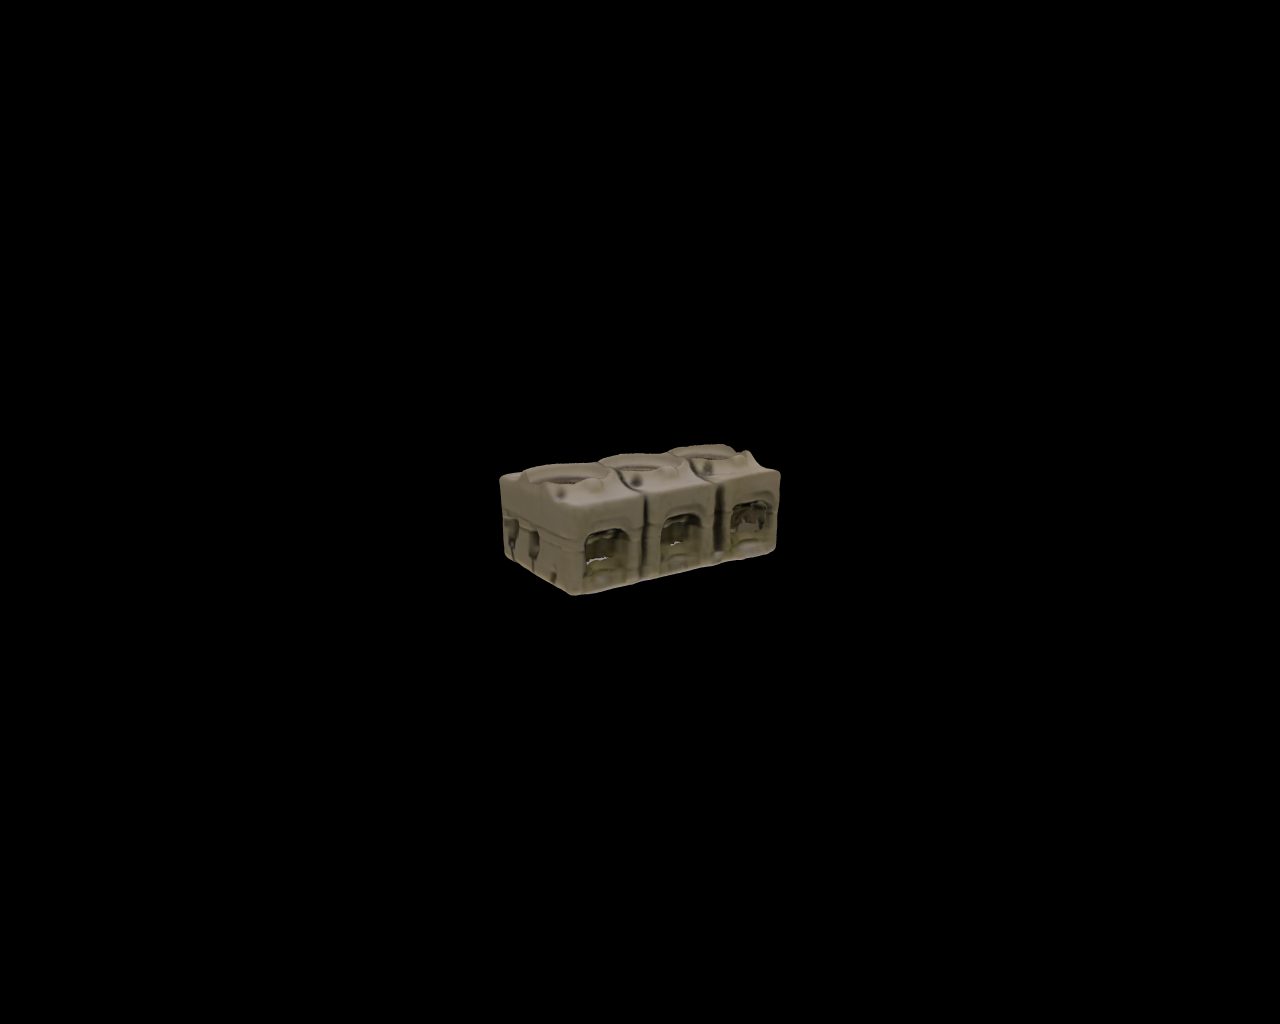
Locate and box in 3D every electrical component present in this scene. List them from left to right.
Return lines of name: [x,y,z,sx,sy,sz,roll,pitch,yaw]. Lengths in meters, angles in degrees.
electrical component: [0.001,-0.003,0.650,0.150,0.061,0.089,-10,18,-33]
